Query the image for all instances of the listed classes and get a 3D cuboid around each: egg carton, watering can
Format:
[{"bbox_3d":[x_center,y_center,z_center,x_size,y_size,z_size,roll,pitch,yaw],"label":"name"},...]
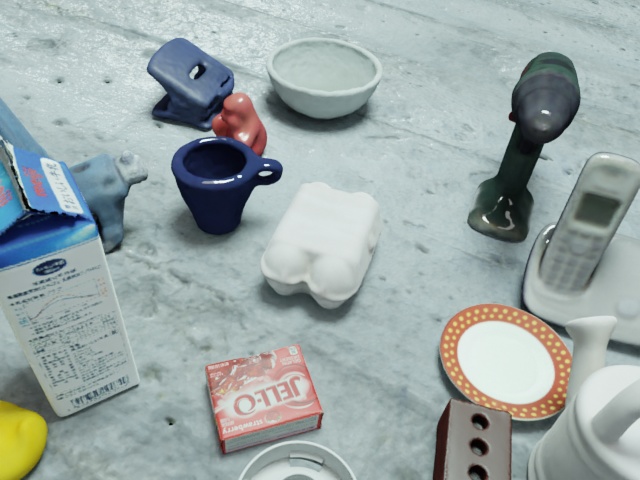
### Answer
[{"bbox_3d":[0.006,0.002,0.611,0.107,0.069,0.150,15,45,9],"label":"egg carton"},{"bbox_3d":[0.225,0.135,0.413,0.101,0.194,0.172,-20,50,-24],"label":"watering can"}]

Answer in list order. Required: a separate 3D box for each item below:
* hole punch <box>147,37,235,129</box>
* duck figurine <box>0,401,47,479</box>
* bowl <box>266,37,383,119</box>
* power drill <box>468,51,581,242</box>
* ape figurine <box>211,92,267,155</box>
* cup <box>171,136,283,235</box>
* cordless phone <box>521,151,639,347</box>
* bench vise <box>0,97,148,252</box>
[{"bbox_3d":[-0.176,-0.223,0.803,0.101,0.091,0.109,14,45,8],"label":"hole punch"},{"bbox_3d":[-0.265,0.142,0.427,0.104,0.086,0.077,-2,45,-8],"label":"duck figurine"},{"bbox_3d":[0.005,-0.227,0.839,0.167,0.075,0.167,3,45,-3],"label":"bowl"},{"bbox_3d":[0.233,-0.105,0.647,0.075,0.208,0.230,18,46,12],"label":"power drill"},{"bbox_3d":[-0.104,-0.147,0.734,0.076,0.092,0.077,-9,46,-15],"label":"ape figurine"},{"bbox_3d":[-0.101,-0.054,0.638,0.118,0.095,0.091,-2,45,-8],"label":"cup"},{"bbox_3d":[0.289,0.009,0.554,0.147,0.185,0.094,14,45,8],"label":"cordless phone"},{"bbox_3d":[-0.286,-0.080,0.553,0.208,0.220,0.121,-27,53,-29],"label":"bench vise"}]
